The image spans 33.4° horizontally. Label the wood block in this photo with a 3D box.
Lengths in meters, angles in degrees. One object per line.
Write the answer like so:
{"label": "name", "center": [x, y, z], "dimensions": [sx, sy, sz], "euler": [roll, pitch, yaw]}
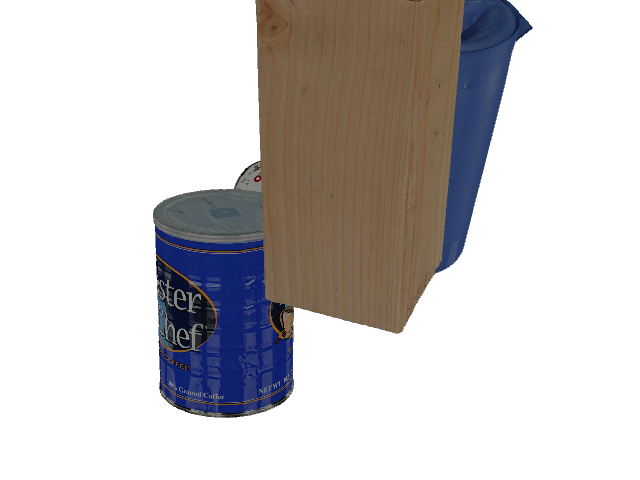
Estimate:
{"label": "wood block", "center": [0.023, -0.061, 0.612], "dimensions": [0.091, 0.206, 0.090], "euler": [13, 37, 19]}

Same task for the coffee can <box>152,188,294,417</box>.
{"label": "coffee can", "center": [-0.069, 0.044, 0.784], "dimensions": [0.103, 0.140, 0.103], "euler": [1, 20, -1]}

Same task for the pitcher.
{"label": "pitcher", "center": [0.072, -0.089, 0.895], "dimensions": [0.149, 0.243, 0.144], "euler": [21, 42, 19]}

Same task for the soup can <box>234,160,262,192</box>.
{"label": "soup can", "center": [-0.036, -0.034, 1.111], "dimensions": [0.068, 0.068, 0.102], "euler": [0, 26, -43]}
